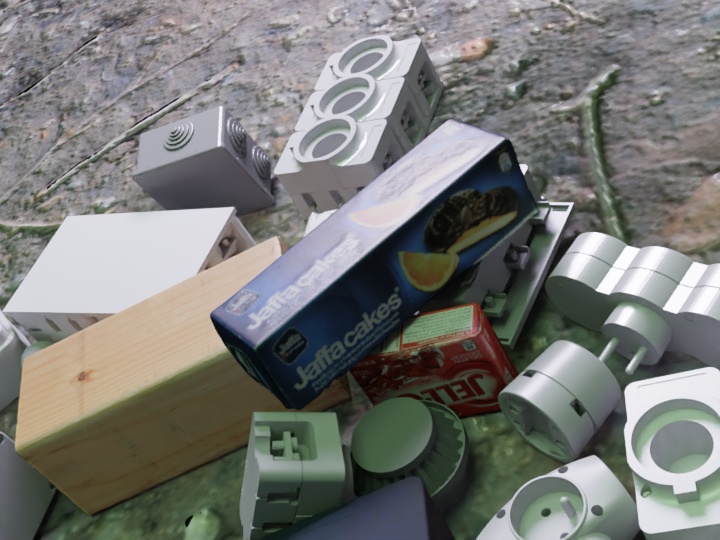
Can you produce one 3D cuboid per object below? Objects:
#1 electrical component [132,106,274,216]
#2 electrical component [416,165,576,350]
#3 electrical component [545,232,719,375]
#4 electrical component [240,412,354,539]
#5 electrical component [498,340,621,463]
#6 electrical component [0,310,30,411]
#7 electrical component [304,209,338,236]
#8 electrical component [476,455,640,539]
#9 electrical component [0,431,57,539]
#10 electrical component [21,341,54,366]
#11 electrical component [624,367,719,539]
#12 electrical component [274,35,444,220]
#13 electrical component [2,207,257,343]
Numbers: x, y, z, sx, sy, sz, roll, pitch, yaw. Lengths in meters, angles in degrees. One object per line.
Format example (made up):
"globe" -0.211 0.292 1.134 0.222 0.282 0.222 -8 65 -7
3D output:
"electrical component" -0.130 -0.085 0.905 0.100 0.099 0.048 -15 55 20
"electrical component" 0.082 -0.009 0.710 0.079 0.063 0.121 4 51 37
"electrical component" 0.165 0.029 0.624 0.138 0.052 0.073 18 61 43
"electrical component" -0.037 0.128 0.622 0.056 0.089 0.050 2 40 -12
"electrical component" 0.115 0.073 0.612 0.047 0.055 0.055 -44 40 -19
"electrical component" -0.330 0.086 0.891 0.113 0.057 0.078 -42 40 -11
"electrical component" 0.000 0.000 0.730 0.062 0.096 0.061 -10 45 25
"electrical component" 0.111 0.145 0.546 0.077 0.044 0.079 -35 39 -3
"electrical component" -0.270 0.174 0.744 0.057 0.078 0.113 -10 44 30
"electrical component" -0.249 0.086 0.851 0.044 0.044 0.065 -34 34 -1
"electrical component" 0.212 0.089 0.524 0.150 0.061 0.089 -15 42 21
"electrical component" 0.000 -0.119 0.881 0.089 0.061 0.150 -4 47 31
"electrical component" -0.180 0.012 0.866 0.186 0.060 0.105 -1 49 33
